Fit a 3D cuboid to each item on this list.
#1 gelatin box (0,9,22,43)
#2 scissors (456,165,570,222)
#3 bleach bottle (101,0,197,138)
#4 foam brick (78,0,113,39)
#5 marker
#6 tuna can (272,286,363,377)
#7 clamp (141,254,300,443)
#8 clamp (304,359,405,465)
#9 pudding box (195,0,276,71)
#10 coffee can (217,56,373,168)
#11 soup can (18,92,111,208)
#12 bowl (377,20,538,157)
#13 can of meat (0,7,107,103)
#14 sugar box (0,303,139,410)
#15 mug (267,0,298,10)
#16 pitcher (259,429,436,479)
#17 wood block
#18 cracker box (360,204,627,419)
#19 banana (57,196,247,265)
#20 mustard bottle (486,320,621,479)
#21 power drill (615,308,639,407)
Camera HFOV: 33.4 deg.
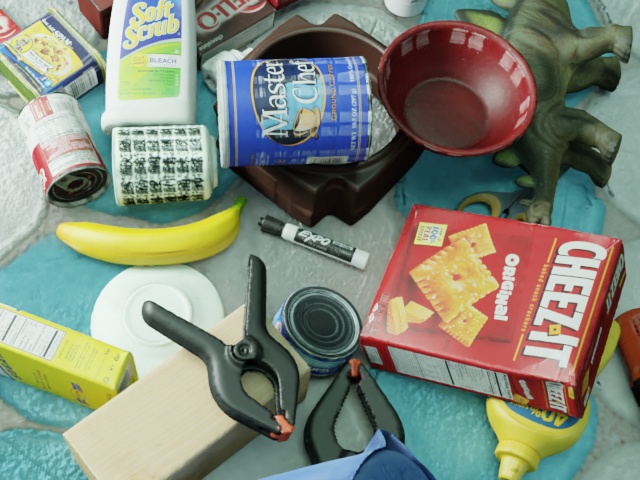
[{"bbox_3d":[-0.380,-0.221,1.179,0.089,0.030,0.073,-39,73,-21],"label":"gelatin box"},{"bbox_3d":[0.215,-0.058,1.154,0.096,0.016,0.201,27,63,9],"label":"scissors"},{"bbox_3d":[-0.185,-0.237,1.147,0.102,0.068,0.251,-2,79,-6],"label":"bleach bottle"},{"bbox_3d":[-0.228,-0.276,1.208,0.078,0.053,0.051,-33,70,-20],"label":"foam brick"},{"bbox_3d":[-0.007,0.001,1.102,0.121,0.020,0.020,21,63,6],"label":"marker"},{"bbox_3d":[-0.002,0.087,1.036,0.086,0.034,0.086,12,51,-16],"label":"tuna can"},{"bbox_3d":[-0.080,0.101,0.931,0.120,0.039,0.171,-18,65,-12],"label":"clamp"},{"bbox_3d":[0.042,0.216,0.985,0.164,0.036,0.210,8,66,-1],"label":"clamp"},{"bbox_3d":[-0.120,-0.256,1.214,0.113,0.039,0.090,-36,72,-20],"label":"pudding box"},{"bbox_3d":[-0.027,-0.123,1.022,0.140,0.103,0.103,-3,63,-6],"label":"coffee can"},{"bbox_3d":[-0.265,-0.094,1.102,0.068,0.068,0.102,-20,66,-15],"label":"soup can"},{"bbox_3d":[0.133,-0.141,1.073,0.162,0.055,0.162,3,64,-6],"label":"bowl"},{"bbox_3d":[-0.293,-0.189,1.156,0.083,0.057,0.102,-39,72,-19],"label":"can of meat"},{"bbox_3d":[-0.258,0.107,0.985,0.176,0.093,0.048,17,62,5],"label":"sugar box"},{"bbox_3d":[-0.042,-0.322,1.235,0.081,0.093,0.117,-30,38,-13],"label":"mug"},{"bbox_3d":[-0.025,0.256,0.844,0.149,0.243,0.145,-38,104,-51],"label":"pitcher"},{"bbox_3d":[-0.117,0.160,0.971,0.205,0.090,0.091,-36,71,-20],"label":"wood block"},{"bbox_3d":[0.165,0.061,1.018,0.214,0.072,0.164,11,59,26],"label":"cracker box"},{"bbox_3d":[-0.165,-0.002,1.084,0.197,0.037,0.070,-8,36,-12],"label":"banana"},{"bbox_3d":[0.213,0.147,1.023,0.096,0.058,0.191,23,63,12],"label":"mustard bottle"},{"bbox_3d":[0.400,0.138,1.044,0.187,0.057,0.184,-11,64,-11],"label":"power drill"}]
